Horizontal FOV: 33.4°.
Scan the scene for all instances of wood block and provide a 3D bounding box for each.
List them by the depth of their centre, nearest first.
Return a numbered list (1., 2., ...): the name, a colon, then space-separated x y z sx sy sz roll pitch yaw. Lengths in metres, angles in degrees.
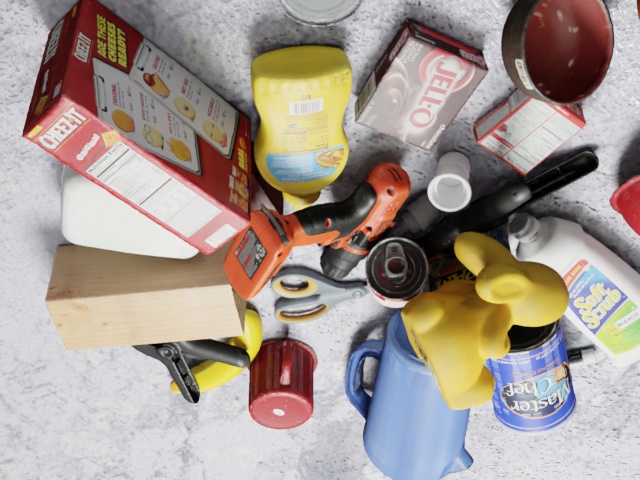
1. wood block: -0.192 0.058 1.211 0.206 0.091 0.090 -6 135 4

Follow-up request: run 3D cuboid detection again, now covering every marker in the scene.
1. marker: 0.291 0.160 1.367 0.121 0.020 0.020 -13 133 12

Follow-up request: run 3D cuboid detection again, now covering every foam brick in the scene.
1. foam brick: -0.077 -0.053 1.129 0.051 0.053 0.078 -18 132 16

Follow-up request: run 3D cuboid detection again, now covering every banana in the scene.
1. banana: -0.121 0.142 1.336 0.069 0.037 0.198 32 127 -5

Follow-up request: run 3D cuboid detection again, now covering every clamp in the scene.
1. clamp: 0.177 -0.029 1.119 0.210 0.036 0.164 -31 172 35
2. clamp: -0.169 0.124 1.291 0.120 0.039 0.171 -32 116 26

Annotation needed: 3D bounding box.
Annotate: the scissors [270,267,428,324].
1. scissors: 0.030 0.050 1.258 0.202 0.016 0.096 -20 131 18

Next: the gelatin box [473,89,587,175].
1. gelatin box: 0.213 -0.116 1.086 0.073 0.030 0.089 29 127 -28

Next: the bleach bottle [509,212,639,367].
1. bleach bottle: 0.302 0.050 1.231 0.250 0.068 0.103 35 125 -27

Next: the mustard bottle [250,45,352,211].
1. mustard bottle: -0.019 -0.102 1.077 0.096 0.058 0.192 -9 135 -9

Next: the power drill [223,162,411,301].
1. power drill: -0.007 0.001 1.124 0.187 0.057 0.185 -20 154 -36

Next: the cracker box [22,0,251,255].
1. cracker box: -0.163 -0.105 1.000 0.213 0.164 0.072 35 123 -30

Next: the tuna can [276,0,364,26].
1. tuna can: 0.000 -0.238 0.961 0.086 0.033 0.086 0 135 0

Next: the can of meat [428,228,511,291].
1. can of meat: 0.170 0.040 1.201 0.102 0.084 0.057 -27 129 24

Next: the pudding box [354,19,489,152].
1. pudding box: 0.097 -0.150 1.045 0.090 0.039 0.114 19 131 -19

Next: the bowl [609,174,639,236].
1. bowl: 0.389 -0.030 1.113 0.162 0.055 0.162 -4 159 -2

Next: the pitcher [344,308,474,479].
1. pitcher: 0.116 0.179 1.300 0.149 0.145 0.243 -5 139 -7

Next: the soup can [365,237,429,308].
1. soup can: 0.084 0.038 1.180 0.068 0.068 0.102 -4 171 3

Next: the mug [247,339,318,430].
1. mug: -0.047 0.176 1.335 0.093 0.081 0.117 7 134 -8

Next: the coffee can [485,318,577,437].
1. coffee can: 0.249 0.152 1.286 0.103 0.103 0.140 -12 124 10
